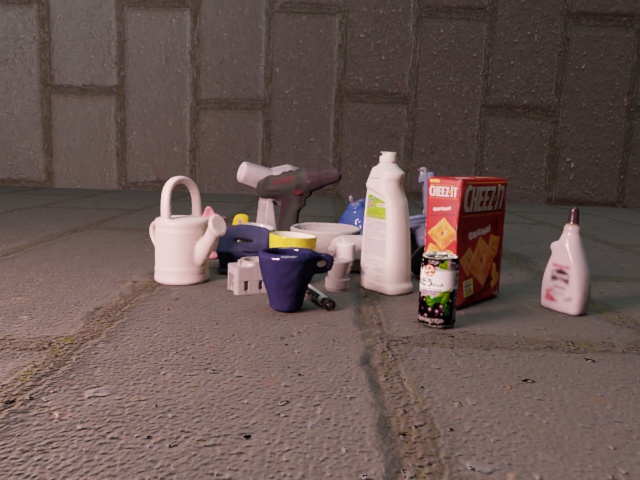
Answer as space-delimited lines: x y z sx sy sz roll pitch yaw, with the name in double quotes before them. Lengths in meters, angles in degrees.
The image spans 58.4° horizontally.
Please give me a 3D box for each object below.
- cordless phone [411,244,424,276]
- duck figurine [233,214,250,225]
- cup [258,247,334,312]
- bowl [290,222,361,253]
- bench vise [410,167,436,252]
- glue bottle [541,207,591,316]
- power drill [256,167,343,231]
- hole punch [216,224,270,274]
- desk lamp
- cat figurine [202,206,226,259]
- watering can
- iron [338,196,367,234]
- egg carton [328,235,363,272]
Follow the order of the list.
"cordless phone" 0.258 -0.015 1.172 0.148 0.185 0.093 -4 11 -34
"duck figurine" -0.201 -0.024 1.449 0.078 0.086 0.104 -4 11 -34
"cup" -0.038 0.063 0.892 0.118 0.095 0.091 1 9 -9
"bowl" 0.012 0.005 1.350 0.167 0.075 0.167 2 9 0
"bench vise" 0.275 -0.060 1.356 0.122 0.220 0.206 -4 11 -35
"glue bottle" 0.407 0.032 0.938 0.037 0.173 0.077 -4 10 -33
"power drill" -0.055 -0.089 1.505 0.229 0.208 0.076 4 9 14
"hole punch" -0.152 0.019 1.167 0.108 0.091 0.101 2 9 -2
"desk lamp" -0.155 -0.110 1.602 0.204 0.213 0.117 -3 10 -29
"cat figurine" -0.267 -0.019 1.295 0.128 0.118 0.067 -2 10 -27
"watering can" -0.247 -0.020 1.056 0.172 0.194 0.101 4 9 10
"iron" 0.142 -0.053 1.536 0.118 0.141 0.259 8 11 35
"egg carton" 0.096 0.028 1.233 0.150 0.069 0.107 0 9 -14
